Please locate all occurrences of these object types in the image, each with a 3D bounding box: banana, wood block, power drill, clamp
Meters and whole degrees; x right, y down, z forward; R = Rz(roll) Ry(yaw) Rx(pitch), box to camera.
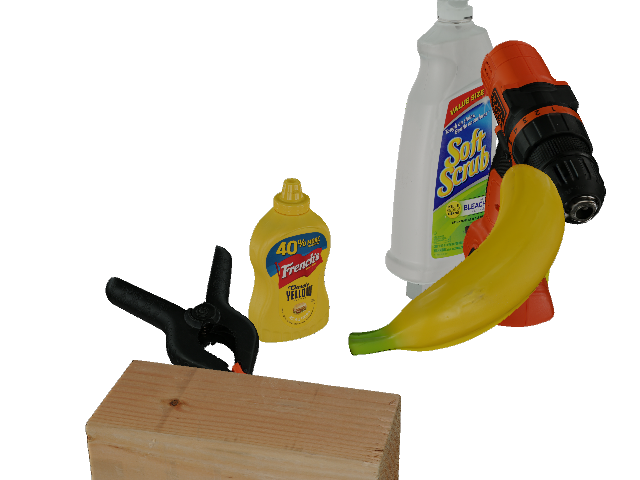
[{"bbox_3d":[0.093,0.005,0.578,0.070,0.037,0.197,15,37,32],"label":"banana"},{"bbox_3d":[-0.051,0.156,0.767,0.206,0.090,0.090,6,27,13],"label":"wood block"},{"bbox_3d":[0.153,-0.027,0.780,0.057,0.188,0.184,-2,41,-6],"label":"power drill"},{"bbox_3d":[-0.098,0.067,0.937,0.120,0.039,0.172,-29,54,-25],"label":"clamp"}]

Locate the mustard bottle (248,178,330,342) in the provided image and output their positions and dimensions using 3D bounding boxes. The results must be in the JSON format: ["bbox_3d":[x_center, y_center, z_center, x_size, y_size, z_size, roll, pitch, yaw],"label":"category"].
[{"bbox_3d":[-0.034,0.020,1.223,0.096,0.192,0.058,-11,29,-25],"label":"mustard bottle"}]

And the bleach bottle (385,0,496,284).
[{"bbox_3d":[0.111,-0.092,0.966,0.102,0.251,0.068,-12,23,-27],"label":"bleach bottle"}]

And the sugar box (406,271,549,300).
[{"bbox_3d":[0.192,0.023,1.278,0.176,0.093,0.048,-6,20,-23],"label":"sugar box"}]
